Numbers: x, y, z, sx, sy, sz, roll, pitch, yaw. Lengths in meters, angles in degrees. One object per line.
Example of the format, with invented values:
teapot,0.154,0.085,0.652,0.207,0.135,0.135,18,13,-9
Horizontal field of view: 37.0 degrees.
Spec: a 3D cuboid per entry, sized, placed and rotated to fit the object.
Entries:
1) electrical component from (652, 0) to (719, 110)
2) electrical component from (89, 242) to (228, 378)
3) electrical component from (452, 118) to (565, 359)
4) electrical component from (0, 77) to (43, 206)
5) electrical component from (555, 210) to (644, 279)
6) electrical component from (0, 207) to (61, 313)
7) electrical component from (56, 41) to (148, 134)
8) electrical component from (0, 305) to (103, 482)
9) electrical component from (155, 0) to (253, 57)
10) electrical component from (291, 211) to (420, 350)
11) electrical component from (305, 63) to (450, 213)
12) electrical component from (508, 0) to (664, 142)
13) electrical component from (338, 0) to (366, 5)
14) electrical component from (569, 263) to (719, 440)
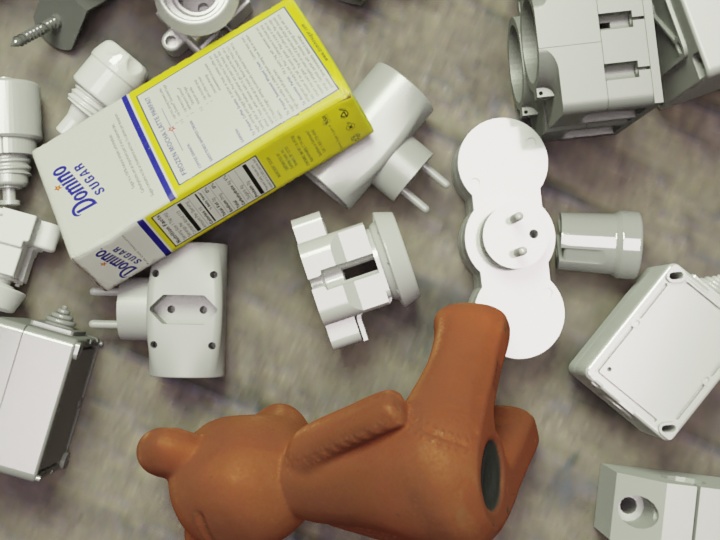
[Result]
electrical component,0.188,-0.156,0.604,0.056,0.109,0.108,-20,88,1
electrical component,-0.117,0.023,0.624,0.079,0.043,0.077,1,88,-1
electrical component,0.086,-0.018,0.614,0.052,0.073,0.138,-6,88,-1
electrical component,-0.206,-0.077,0.628,0.040,0.040,0.078,-3,88,-1
electrical component,0.140,-0.016,0.633,0.046,0.040,0.040,3,88,5
electrical component,-0.213,-0.007,0.623,0.066,0.048,0.055,15,80,-1
electrical component,-0.155,-0.103,0.633,0.035,0.035,0.061,40,90,1
electrical component,-0.191,0.064,0.612,0.061,0.061,0.096,16,87,0
electrical component,-0.093,-0.156,0.625,0.048,0.055,0.066,44,88,1
electrical component,0.000,0.000,0.621,0.057,0.058,0.078,-19,88,1
electrical component,0.016,-0.067,0.630,0.079,0.043,0.077,40,88,1
electrical component,0.115,-0.173,0.604,0.060,0.105,0.186,-6,88,0
electrical component,0.015,-0.194,0.634,0.079,0.044,0.077,24,88,0
electrical component,0.175,0.041,0.620,0.062,0.061,0.096,39,87,1
